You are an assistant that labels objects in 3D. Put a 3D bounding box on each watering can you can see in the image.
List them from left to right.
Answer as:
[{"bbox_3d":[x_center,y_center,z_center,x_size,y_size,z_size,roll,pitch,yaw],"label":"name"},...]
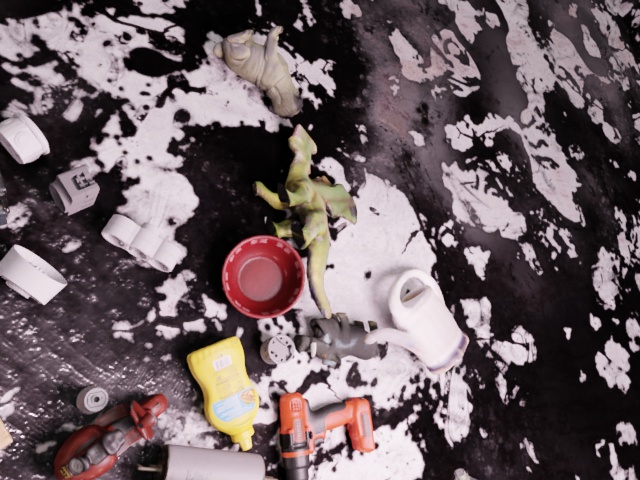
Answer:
[{"bbox_3d":[0.214,0.197,1.122,0.224,0.102,0.353,53,36,-2],"label":"watering can"}]

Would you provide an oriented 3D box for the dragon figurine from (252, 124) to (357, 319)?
[{"bbox_3d":[0.003,-0.056,1.119,0.245,0.120,0.412,-19,84,-42],"label":"dragon figurine"}]
